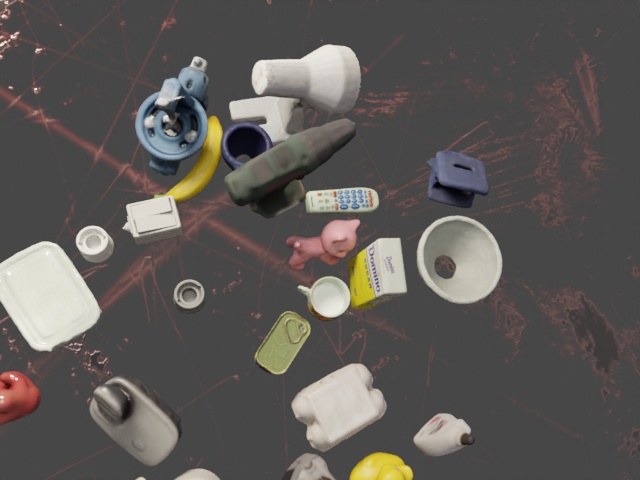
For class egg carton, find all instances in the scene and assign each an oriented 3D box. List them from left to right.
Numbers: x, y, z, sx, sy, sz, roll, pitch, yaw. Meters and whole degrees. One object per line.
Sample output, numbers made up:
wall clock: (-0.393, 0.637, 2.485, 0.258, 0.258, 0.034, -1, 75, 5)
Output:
egg carton: (0.033, 0.281, 0.972, 0.150, 0.069, 0.107, -27, 82, -17)

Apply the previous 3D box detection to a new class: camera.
camera: (-0.015, 0.436, 0.903, 0.137, 0.100, 0.143, -38, 85, -19)

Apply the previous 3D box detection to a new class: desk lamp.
desk lamp: (-0.049, -0.255, 1.024, 0.203, 0.213, 0.118, -12, 78, -15)

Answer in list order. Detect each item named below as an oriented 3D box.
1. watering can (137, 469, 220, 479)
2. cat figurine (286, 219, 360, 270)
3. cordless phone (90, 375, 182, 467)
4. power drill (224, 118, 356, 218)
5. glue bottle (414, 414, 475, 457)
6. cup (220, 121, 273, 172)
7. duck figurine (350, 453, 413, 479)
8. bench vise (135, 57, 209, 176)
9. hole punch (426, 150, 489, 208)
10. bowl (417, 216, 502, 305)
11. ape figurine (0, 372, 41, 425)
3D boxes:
watering can: (-0.189, 0.396, 0.827, 0.173, 0.194, 0.101, 4, 74, -11)
cat figurine: (0.009, 0.004, 1.017, 0.128, 0.117, 0.067, -10, 77, -14)
cordless phone: (-0.277, 0.268, 0.848, 0.147, 0.185, 0.094, 39, 71, 1)
power drill: (-0.057, -0.116, 0.987, 0.230, 0.208, 0.075, -29, 82, -18)
glue bottle: (0.214, 0.324, 0.945, 0.078, 0.173, 0.037, -42, 87, -19)
cup: (-0.138, -0.142, 1.037, 0.092, 0.095, 0.118, 12, 73, -9)
duck figurine: (0.105, 0.397, 0.947, 0.105, 0.086, 0.077, -12, 78, -15)
bench vise: (-0.250, -0.236, 0.972, 0.121, 0.219, 0.207, 2, 75, -11)
hole punch: (0.270, -0.127, 1.123, 0.109, 0.091, 0.101, 12, 73, -9)
bowl: (0.252, 0.043, 1.081, 0.167, 0.074, 0.167, 3, 74, -11)
ape figurine: (-0.468, 0.240, 0.863, 0.076, 0.092, 0.078, 24, 72, -5)
